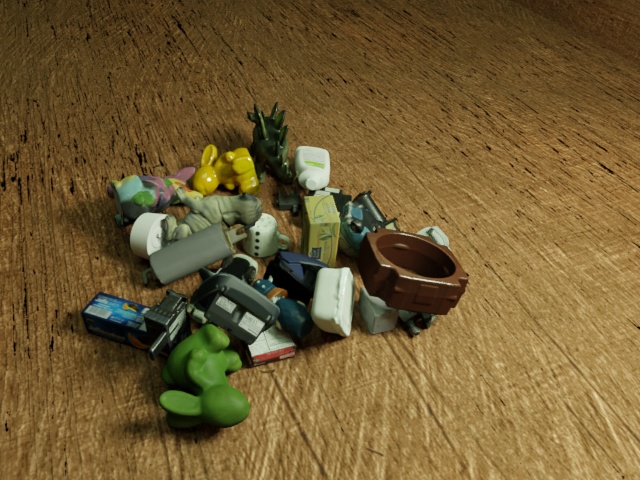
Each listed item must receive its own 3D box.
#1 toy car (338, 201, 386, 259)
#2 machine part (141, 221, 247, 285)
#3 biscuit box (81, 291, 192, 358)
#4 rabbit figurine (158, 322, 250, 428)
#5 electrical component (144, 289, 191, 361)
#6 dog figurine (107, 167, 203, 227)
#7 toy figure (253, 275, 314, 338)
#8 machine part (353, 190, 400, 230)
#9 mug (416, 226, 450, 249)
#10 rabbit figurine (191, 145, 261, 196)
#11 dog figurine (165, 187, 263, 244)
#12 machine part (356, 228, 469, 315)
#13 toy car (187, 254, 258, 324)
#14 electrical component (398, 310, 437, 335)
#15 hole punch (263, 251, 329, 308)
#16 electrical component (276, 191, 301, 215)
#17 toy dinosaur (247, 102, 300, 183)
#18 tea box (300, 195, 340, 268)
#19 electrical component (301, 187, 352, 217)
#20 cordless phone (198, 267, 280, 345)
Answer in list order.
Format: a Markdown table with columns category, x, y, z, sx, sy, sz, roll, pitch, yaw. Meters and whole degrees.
| category | x | y | z | sx | sy | sz | roll | pitch | yaw |
| --- | --- | --- | --- | --- | --- | --- | --- | --- | --- |
| toy car | 0.088 | -0.008 | 1.245 | 0.103 | 0.161 | 0.109 | -29 | 37 | 29 |
| machine part | -0.268 | 0.027 | 1.138 | 0.243 | 0.079 | 0.079 | -24 | 43 | 5 |
| biscuit box | -0.350 | 0.164 | 1.026 | 0.203 | 0.062 | 0.059 | 15 | 42 | 11 |
| rabbit figurine | -0.193 | 0.246 | 0.906 | 0.159 | 0.121 | 0.170 | -25 | 47 | -23 |
| electrical component | -0.278 | 0.154 | 0.946 | 0.048 | 0.074 | 0.119 | 19 | 47 | 13 |
| dog figurine | -0.384 | -0.112 | 1.280 | 0.219 | 0.108 | 0.192 | -21 | 8 | -28 |
| toy figure | -0.078 | 0.130 | 1.047 | 0.064 | 0.057 | 0.155 | -17 | 42 | -40 |
| machine part | 0.139 | -0.059 | 1.336 | 0.084 | 0.039 | 0.139 | -32 | 83 | -28 |
| mug | 0.267 | 0.026 | 1.238 | 0.081 | 0.109 | 0.107 | -17 | 58 | -36 |
| rabbit figurine | -0.260 | -0.180 | 1.402 | 0.173 | 0.121 | 0.162 | -26 | 54 | -7 |
| dog figurine | -0.232 | -0.029 | 1.195 | 0.191 | 0.172 | 0.121 | 11 | 3 | 21 |
| machine part | 0.186 | 0.064 | 1.113 | 0.201 | 0.087 | 0.202 | 9 | 29 | -14 |
| toy car | -0.200 | 0.102 | 1.125 | 0.074 | 0.056 | 0.202 | 24 | 44 | 11 |
| electrical component | 0.199 | 0.148 | 1.132 | 0.078 | 0.045 | 0.102 | -40 | 50 | -6 |
| hole punch | -0.052 | 0.083 | 1.112 | 0.116 | 0.142 | 0.092 | 35 | 48 | 11 |
| electrical component | -0.082 | -0.097 | 1.394 | 0.063 | 0.021 | 0.094 | -2 | 42 | -9 |
| toy dinosaur | -0.130 | -0.248 | 1.431 | 0.105 | 0.198 | 0.472 | -13 | 42 | -17 |
| tea box | -0.002 | -0.004 | 1.182 | 0.068 | 0.169 | 0.098 | -3 | 43 | -11 |
| electrical component | 0.019 | -0.079 | 1.359 | 0.115 | 0.058 | 0.134 | 13 | 41 | 5 |
| cordless phone | -0.169 | 0.111 | 1.022 | 0.088 | 0.146 | 0.184 | -55 | 24 | -5 |
